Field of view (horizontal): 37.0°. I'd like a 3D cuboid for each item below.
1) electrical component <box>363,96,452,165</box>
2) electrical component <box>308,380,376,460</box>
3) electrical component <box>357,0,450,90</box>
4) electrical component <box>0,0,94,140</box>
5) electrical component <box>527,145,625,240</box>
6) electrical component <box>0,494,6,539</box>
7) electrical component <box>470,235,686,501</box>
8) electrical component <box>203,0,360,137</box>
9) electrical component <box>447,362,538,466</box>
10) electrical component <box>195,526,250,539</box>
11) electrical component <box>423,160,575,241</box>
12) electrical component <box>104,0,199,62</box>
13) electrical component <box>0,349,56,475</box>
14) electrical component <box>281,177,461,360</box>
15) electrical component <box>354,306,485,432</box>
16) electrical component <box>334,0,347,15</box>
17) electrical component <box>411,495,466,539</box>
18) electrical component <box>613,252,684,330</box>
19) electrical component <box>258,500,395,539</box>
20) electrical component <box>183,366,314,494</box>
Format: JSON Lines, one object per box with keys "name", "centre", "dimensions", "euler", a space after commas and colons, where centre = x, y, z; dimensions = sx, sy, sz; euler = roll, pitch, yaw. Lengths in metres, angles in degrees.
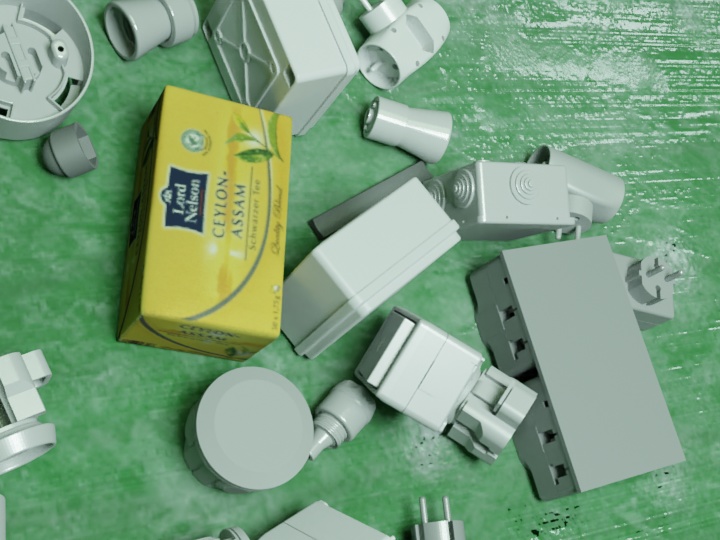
{"name": "electrical component", "centre": [0.036, -0.114, 0.863], "dimensions": [0.065, 0.044, 0.044], "euler": [15, 64, -16]}
{"name": "electrical component", "centre": [-0.018, 0.107, 0.749], "dimensions": [0.035, 0.035, 0.061], "euler": [46, 60, -4]}
{"name": "electrical component", "centre": [0.026, -0.202, 0.885], "dimensions": [0.079, 0.043, 0.077], "euler": [52, 56, -15]}
{"name": "electrical component", "centre": [-0.231, -0.140, 0.721], "dimensions": [0.099, 0.064, 0.099], "euler": [10, 66, -23]}
{"name": "electrical component", "centre": [0.179, -0.057, 0.911], "dimensions": [0.077, 0.043, 0.079], "euler": [21, 62, -19]}
{"name": "electrical component", "centre": [-0.229, 0.153, 0.612], "dimensions": [0.055, 0.055, 0.047], "euler": [7, 64, -25]}
{"name": "electrical component", "centre": [0.165, 0.075, 0.840], "dimensions": [0.105, 0.060, 0.186], "euler": [-9, 74, -29]}
{"name": "electrical component", "centre": [-0.061, -0.165, 0.792], "dimensions": [0.056, 0.109, 0.108], "euler": [-17, 79, -29]}
{"name": "electrical component", "centre": [0.089, 0.101, 0.787], "dimensions": [0.057, 0.078, 0.058], "euler": [33, 58, 10]}
{"name": "electrical component", "centre": [-0.087, 0.200, 0.651], "dimensions": [0.051, 0.080, 0.080], "euler": [-9, 75, -24]}
{"name": "electrical component", "centre": [0.105, -0.053, 0.840], "dimensions": [0.100, 0.100, 0.048], "euler": [0, 83, -27]}
{"name": "electrical component", "centre": [-0.153, -0.183, 0.790], "dimensions": [0.055, 0.045, 0.045], "euler": [-30, 86, -33]}
{"name": "electrical component", "centre": [-0.217, 0.089, 0.641], "dimensions": [0.078, 0.058, 0.057], "euler": [-21, 78, -32]}
{"name": "electrical component", "centre": [0.000, 0.000, 0.758], "dimensions": [0.109, 0.109, 0.056], "euler": [-37, 87, -33]}
{"name": "electrical component", "centre": [0.035, 0.065, 0.763], "dimensions": [0.061, 0.096, 0.061], "euler": [31, 89, -13]}
{"name": "electrical component", "centre": [-0.031, -0.223, 0.869], "dimensions": [0.045, 0.045, 0.055], "euler": [36, 59, -10]}
{"name": "electrical component", "centre": [0.055, 0.194, 0.744], "dimensions": [0.083, 0.047, 0.075], "euler": [4, 69, -26]}
{"name": "electrical component", "centre": [0.234, 0.012, 0.891], "dimensions": [0.066, 0.077, 0.047], "euler": [13, 65, -22]}
{"name": "electrical component", "centre": [-0.023, 0.194, 0.681], "dimensions": [0.061, 0.096, 0.061], "euler": [-27, 113, -33]}
{"name": "electrical component", "centre": [-0.075, 0.108, 0.710], "dimensions": [0.080, 0.051, 0.080], "euler": [10, 66, -24]}
